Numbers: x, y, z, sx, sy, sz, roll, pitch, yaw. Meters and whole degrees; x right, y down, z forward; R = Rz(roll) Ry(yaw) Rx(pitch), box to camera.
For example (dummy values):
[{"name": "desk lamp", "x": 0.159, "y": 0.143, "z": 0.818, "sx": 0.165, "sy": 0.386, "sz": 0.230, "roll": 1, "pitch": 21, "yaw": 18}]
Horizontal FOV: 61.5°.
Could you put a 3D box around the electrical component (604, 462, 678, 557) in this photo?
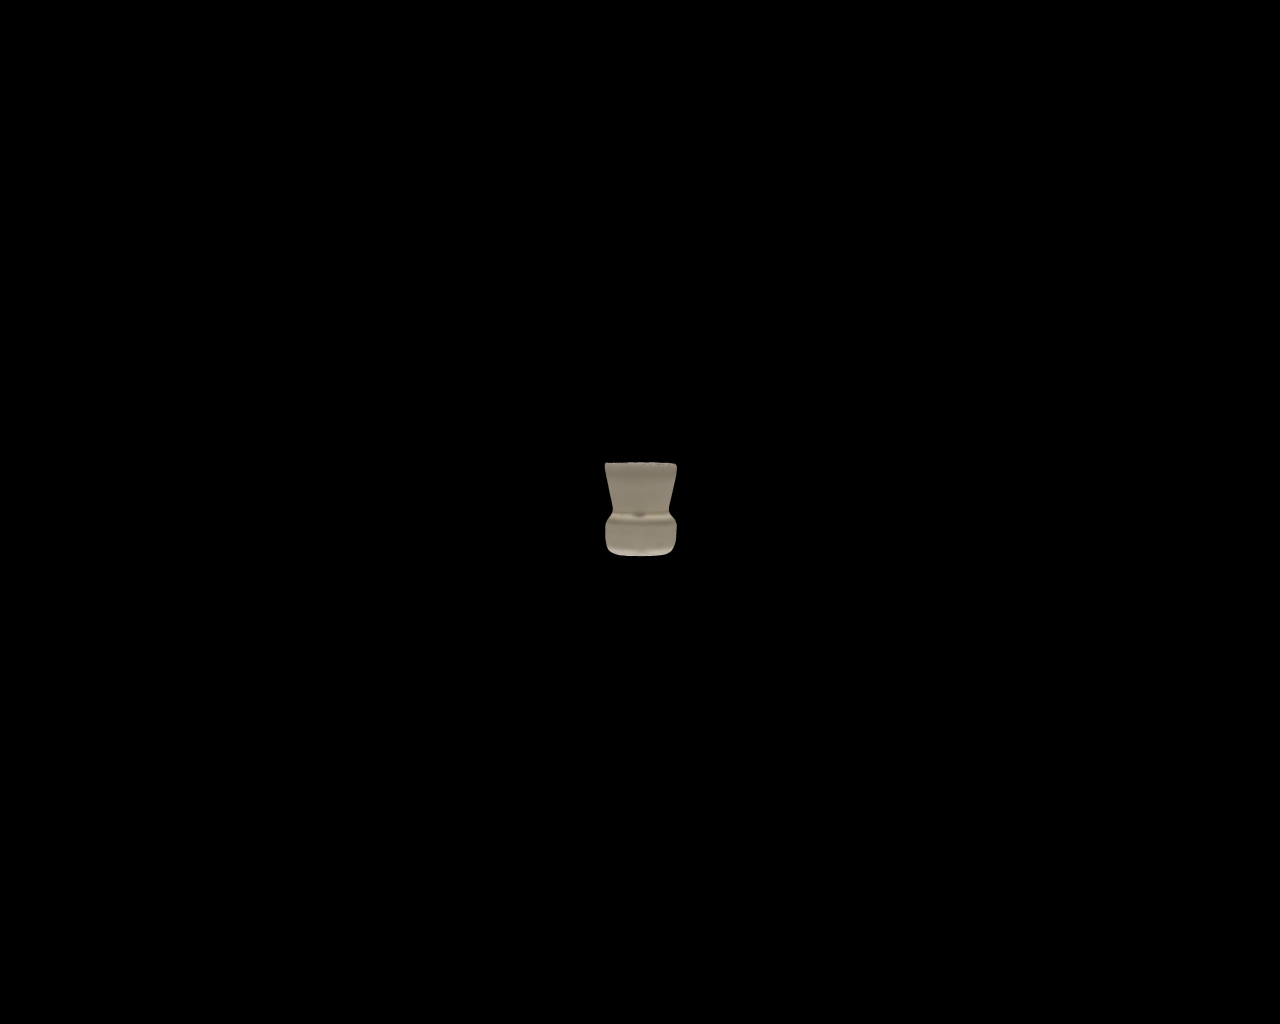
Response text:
[{"name": "electrical component", "x": 0.001, "y": -0.003, "z": 0.650, "sx": 0.045, "sy": 0.055, "sz": 0.045, "roll": 0, "pitch": 4, "yaw": 0}]
